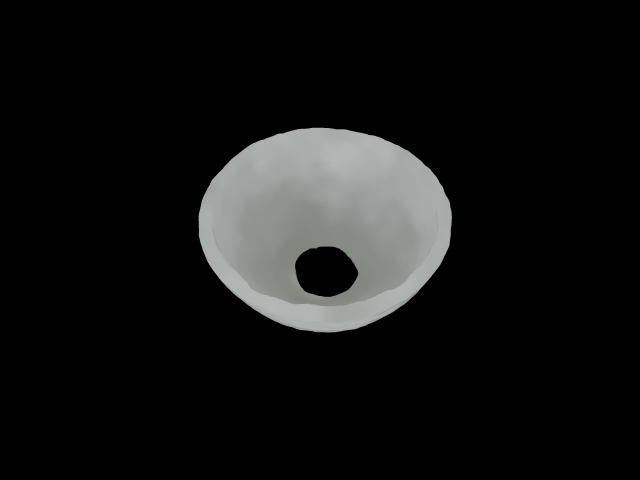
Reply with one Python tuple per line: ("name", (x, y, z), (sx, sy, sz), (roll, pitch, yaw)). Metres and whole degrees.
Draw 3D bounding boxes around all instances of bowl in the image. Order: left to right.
("bowl", (0.004, 0.001, 0.400), (0.167, 0.075, 0.167), (0, 51, 0))
